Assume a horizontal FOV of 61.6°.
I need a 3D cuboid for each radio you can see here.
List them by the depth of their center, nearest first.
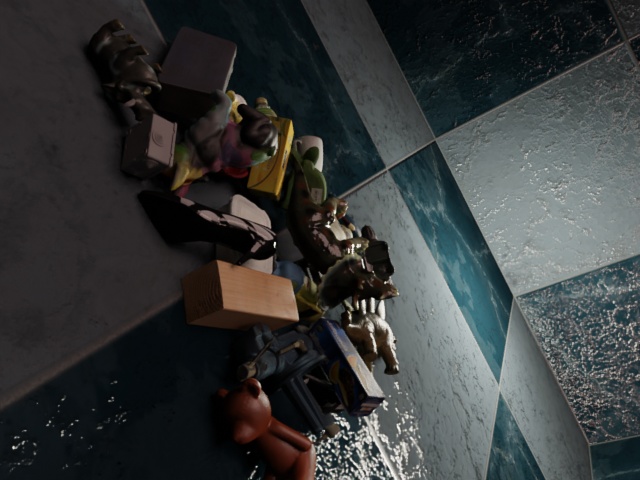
[{"bbox_3d":[-0.257,-0.349,1.126,0.131,0.073,0.230,13,47,-10],"label":"radio"}]

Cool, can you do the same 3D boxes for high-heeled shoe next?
[{"bbox_3d":[-0.192,-0.038,0.977,0.249,0.086,0.145,36,31,0],"label":"high-heeled shoe"}]

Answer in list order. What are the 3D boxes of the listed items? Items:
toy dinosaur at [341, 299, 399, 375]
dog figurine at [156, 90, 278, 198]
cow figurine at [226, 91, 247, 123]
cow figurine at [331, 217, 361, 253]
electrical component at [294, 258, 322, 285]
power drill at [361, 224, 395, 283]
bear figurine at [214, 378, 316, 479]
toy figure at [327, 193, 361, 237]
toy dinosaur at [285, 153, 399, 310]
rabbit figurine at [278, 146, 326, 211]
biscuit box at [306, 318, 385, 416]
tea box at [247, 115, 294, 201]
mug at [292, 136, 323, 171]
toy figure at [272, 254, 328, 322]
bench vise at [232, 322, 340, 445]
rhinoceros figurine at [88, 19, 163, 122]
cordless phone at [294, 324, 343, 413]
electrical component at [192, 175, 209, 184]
[{"bbox_3d":[0.129,0.236,1.312,0.470,0.105,0.198,52,30,-57],"label":"toy dinosaur"},{"bbox_3d":[-0.200,-0.153,1.004,0.191,0.108,0.219,28,69,-2],"label":"dog figurine"},{"bbox_3d":[-0.183,-0.259,1.255,0.098,0.068,0.167,-7,75,-68],"label":"cow figurine"},{"bbox_3d":[0.033,-0.004,1.393,0.127,0.085,0.195,63,25,9],"label":"cow figurine"},{"bbox_3d":[-0.004,0.092,1.279,0.134,0.058,0.115,-5,70,-61],"label":"electrical component"},{"bbox_3d":[0.154,0.053,1.512,0.207,0.086,0.232,95,-18,-80],"label":"power drill"},{"bbox_3d":[-0.094,0.325,0.868,0.195,0.120,0.132,50,34,-23],"label":"bear figurine"},{"bbox_3d":[0.060,-0.062,1.511,0.154,0.064,0.058,54,49,-20],"label":"toy figure"},{"bbox_3d":[-0.002,-0.011,1.159,0.405,0.131,0.192,53,25,7],"label":"toy dinosaur"},{"bbox_3d":[-0.049,-0.152,1.348,0.170,0.121,0.159,-108,-167,-74],"label":"rabbit figurine"},{"bbox_3d":[0.045,0.247,1.064,0.062,0.059,0.203,20,27,-46],"label":"biscuit box"},{"bbox_3d":[-0.109,-0.181,1.201,0.098,0.068,0.169,90,12,-86],"label":"tea box"},{"bbox_3d":[-0.035,-0.223,1.462,0.109,0.081,0.107,19,61,-60],"label":"mug"},{"bbox_3d":[-0.056,0.105,1.157,0.180,0.089,0.082,40,49,-25],"label":"toy figure"},{"bbox_3d":[-0.049,0.258,0.982,0.241,0.129,0.223,55,11,14],"label":"bench vise"},{"bbox_3d":[-0.347,-0.299,0.960,0.190,0.112,0.073,55,-3,10],"label":"rhinoceros figurine"},{"bbox_3d":[0.010,0.268,1.145,0.146,0.089,0.184,21,36,-52],"label":"cordless phone"},{"bbox_3d":[-0.261,-0.147,1.070,0.094,0.021,0.063,21,49,-52],"label":"electrical component"}]
